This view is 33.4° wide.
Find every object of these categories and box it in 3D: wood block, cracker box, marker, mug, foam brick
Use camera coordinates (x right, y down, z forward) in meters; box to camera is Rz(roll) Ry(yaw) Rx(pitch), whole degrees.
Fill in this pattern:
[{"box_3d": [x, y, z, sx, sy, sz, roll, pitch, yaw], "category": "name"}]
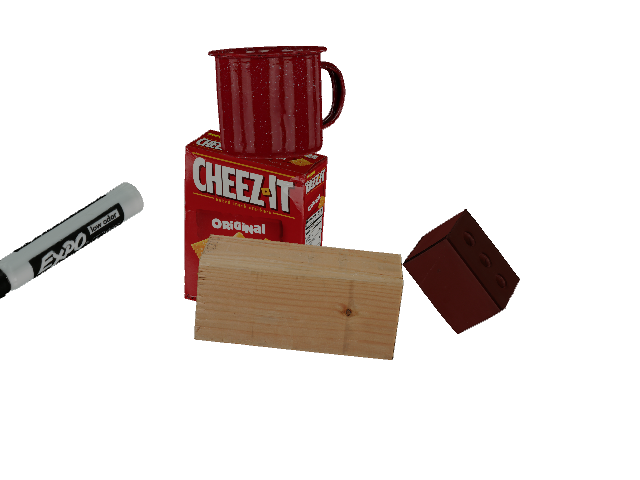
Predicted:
[{"box_3d": [-0.022, 0.059, 1.118, 0.206, 0.091, 0.090, 6, 19, 0], "category": "wood block"}, {"box_3d": [-0.084, -0.012, 1.313, 0.164, 0.214, 0.072, 14, 29, 20], "category": "cracker box"}, {"box_3d": [-0.143, 0.004, 0.566, 0.020, 0.020, 0.120, 0, 29, 45], "category": "marker"}, {"box_3d": [-0.030, -0.112, 0.848, 0.117, 0.081, 0.093, -12, 16, -35], "category": "mug"}, {"box_3d": [0.116, 0.026, 0.874, 0.051, 0.078, 0.052, -33, 9, 36], "category": "foam brick"}]
